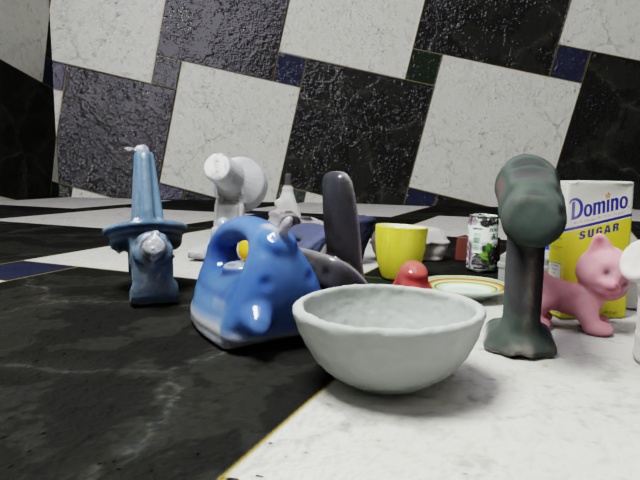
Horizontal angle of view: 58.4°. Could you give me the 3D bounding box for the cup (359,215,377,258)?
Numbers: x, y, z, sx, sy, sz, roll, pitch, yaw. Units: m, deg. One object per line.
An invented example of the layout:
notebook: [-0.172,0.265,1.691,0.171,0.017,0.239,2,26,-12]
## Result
cup: [0.068,-0.001,1.128,0.118,0.095,0.091,-7,10,-43]

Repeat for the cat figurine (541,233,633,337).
cat figurine: [0.313,0.048,0.681,0.127,0.118,0.067,3,8,19]

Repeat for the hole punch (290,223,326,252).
hole punch: [-0.040,0.018,0.985,0.101,0.091,0.108,-6,10,-41]

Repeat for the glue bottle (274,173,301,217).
glue bottle: [-0.074,-0.064,1.298,0.078,0.173,0.037,0,8,-3]

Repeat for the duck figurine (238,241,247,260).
duck figurine: [-0.108,0.034,0.883,0.105,0.086,0.077,-3,8,-23]

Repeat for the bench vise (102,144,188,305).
bench vise: [-0.235,-0.027,0.822,0.122,0.220,0.206,-6,10,-39]

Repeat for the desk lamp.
desk lamp: [-0.189,-0.073,1.203,0.117,0.213,0.203,2,8,11]

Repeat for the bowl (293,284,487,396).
bowl: [0.060,0.091,0.506,0.167,0.075,0.167,1,7,0]

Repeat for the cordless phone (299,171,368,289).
cordless phone: [0.007,0.003,0.747,0.094,0.185,0.147,-5,9,-36]

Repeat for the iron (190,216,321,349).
iron: [-0.092,0.034,0.670,0.119,0.141,0.257,-5,9,-34]

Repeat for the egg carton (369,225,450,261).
egg carton: [0.183,0.007,1.177,0.151,0.069,0.107,-2,8,-21]

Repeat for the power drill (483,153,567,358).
power drill: [0.219,0.010,0.619,0.075,0.208,0.230,3,8,15]

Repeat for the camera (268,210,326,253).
camera: [-0.073,-0.015,1.203,0.143,0.101,0.136,-4,9,-31]

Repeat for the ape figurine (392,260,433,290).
ape figurine: [0.097,0.068,0.615,0.078,0.092,0.076,0,8,-6]

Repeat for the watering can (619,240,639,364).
watering can: [0.358,0.029,0.543,0.100,0.194,0.173,7,10,42]
